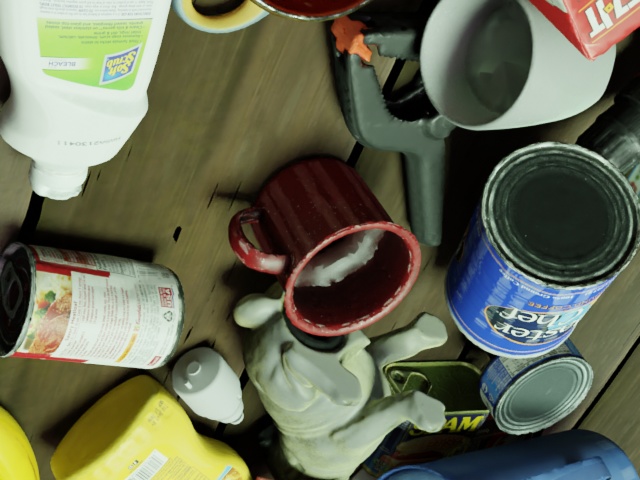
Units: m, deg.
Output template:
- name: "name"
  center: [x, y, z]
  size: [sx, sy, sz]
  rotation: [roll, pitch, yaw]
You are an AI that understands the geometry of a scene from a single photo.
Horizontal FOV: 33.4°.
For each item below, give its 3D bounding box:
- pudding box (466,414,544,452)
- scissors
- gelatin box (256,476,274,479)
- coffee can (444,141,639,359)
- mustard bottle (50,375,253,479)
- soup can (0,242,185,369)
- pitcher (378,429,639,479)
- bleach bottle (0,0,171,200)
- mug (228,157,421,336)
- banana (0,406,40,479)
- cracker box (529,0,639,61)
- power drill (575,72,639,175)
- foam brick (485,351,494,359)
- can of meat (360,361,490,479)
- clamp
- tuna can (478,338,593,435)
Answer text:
- name: "pudding box"
  center: [0.148, 0.203, 0.982]
  size: [0.089, 0.039, 0.114]
  rotation: [-6, 131, -26]
- name: "scissors"
  center: [0.001, -0.143, 0.599]
  size: [0.201, 0.016, 0.096]
  rotation: [15, 117, -36]
- name: "gelatin box"
  center: [-0.011, 0.214, 0.816]
  size: [0.073, 0.030, 0.089]
  rotation: [8, 147, 11]
- name: "coffee can"
  center: [0.146, 0.011, 0.727]
  size: [0.102, 0.103, 0.140]
  rotation: [-20, 159, -12]
- name: "mustard bottle"
  center: [-0.104, 0.186, 0.792]
  size: [0.096, 0.058, 0.191]
  rotation: [-45, 129, -7]
- name: "soup can"
  center: [-0.142, 0.042, 0.652]
  size: [0.102, 0.068, 0.069]
  rotation: [11, 123, -37]
- name: "pitcher"
  center: [0.165, 0.223, 0.870]
  size: [0.242, 0.149, 0.145]
  rotation: [-5, 103, -44]
- name: "bleach bottle"
  center: [-0.122, -0.125, 0.516]
  size: [0.102, 0.068, 0.251]
  rotation: [-3, 132, -27]
- name: "mug"
  center: [-0.004, 0.001, 0.681]
  size: [0.117, 0.081, 0.093]
  rotation: [0, 129, -29]
- name: "banana"
  center: [-0.230, 0.165, 0.742]
  size: [0.069, 0.037, 0.198]
  rotation: [-5, 132, 0]
- name: "cracker box"
  center: [0.077, -0.207, 0.476]
  size: [0.072, 0.164, 0.213]
  rotation: [-35, 137, 6]
- name: "power drill"
  center: [0.221, -0.142, 0.680]
  size: [0.184, 0.057, 0.187]
  rotation: [-41, 140, -9]
- name: "foam brick"
  center: [0.155, 0.070, 0.856]
  size: [0.053, 0.051, 0.078]
  rotation: [-29, 137, -1]
- name: "can of meat"
  center: [0.085, 0.150, 0.886]
  size: [0.101, 0.057, 0.084]
  rotation: [3, 128, -31]
- name: "clamp"
  center: [0.083, -0.091, 0.679]
  size: [0.164, 0.036, 0.209]
  rotation: [-42, 140, 8]
- name: "tuna can"
  center: [0.168, 0.112, 0.837]
  size: [0.086, 0.034, 0.086]
  rotation: [-15, 135, -15]
